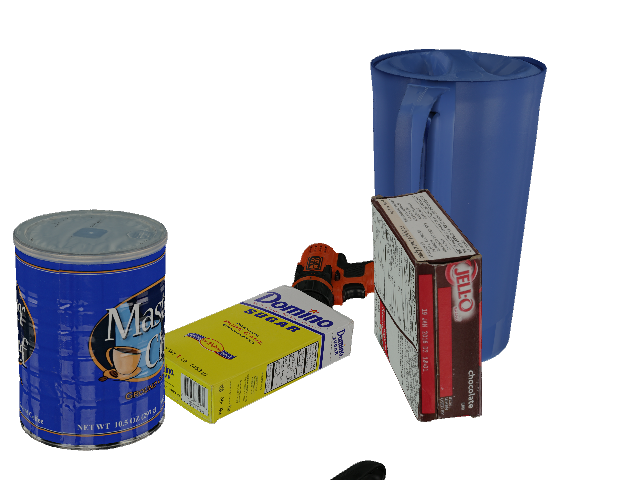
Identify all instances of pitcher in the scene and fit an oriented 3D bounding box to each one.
[{"bbox_3d":[0.099,-0.024,0.842,0.149,0.243,0.145,-7,21,-20],"label":"pitcher"}]

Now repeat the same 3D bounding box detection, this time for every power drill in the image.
[{"bbox_3d":[0.058,0.058,1.234,0.187,0.057,0.184,1,28,5],"label":"power drill"}]

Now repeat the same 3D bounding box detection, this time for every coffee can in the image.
[{"bbox_3d":[-0.159,0.059,0.743,0.103,0.140,0.103,3,18,-1],"label":"coffee can"}]

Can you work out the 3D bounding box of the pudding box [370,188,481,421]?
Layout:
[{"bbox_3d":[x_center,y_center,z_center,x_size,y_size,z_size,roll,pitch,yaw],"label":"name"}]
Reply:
[{"bbox_3d":[0.056,0.031,0.576,0.039,0.090,0.113,-6,21,-9],"label":"pudding box"}]

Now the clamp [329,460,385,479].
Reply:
[{"bbox_3d":[-0.043,0.196,0.644,0.210,0.036,0.164,-4,28,2],"label":"clamp"}]

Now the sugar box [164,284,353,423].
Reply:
[{"bbox_3d":[-0.062,0.096,0.956,0.093,0.048,0.175,26,35,36],"label":"sugar box"}]
